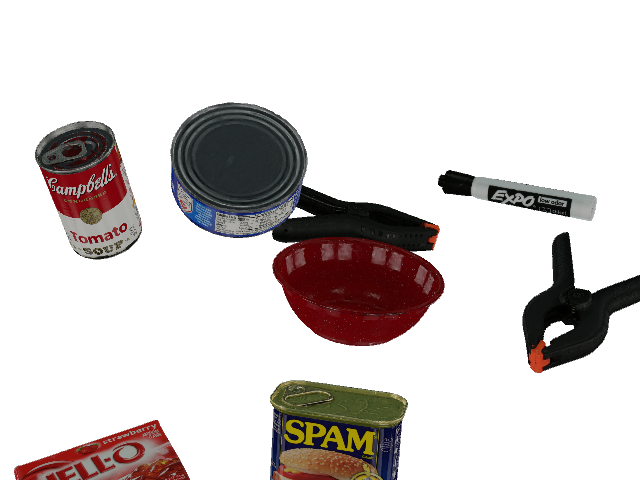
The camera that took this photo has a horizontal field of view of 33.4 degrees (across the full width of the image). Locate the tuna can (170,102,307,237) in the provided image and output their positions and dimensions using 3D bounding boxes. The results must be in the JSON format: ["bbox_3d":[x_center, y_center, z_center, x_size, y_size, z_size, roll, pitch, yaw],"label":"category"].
[{"bbox_3d":[-0.053,-0.045,0.680,0.086,0.086,0.034,0,-33,-9],"label":"tuna can"}]

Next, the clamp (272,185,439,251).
[{"bbox_3d":[0.033,-0.019,1.210,0.210,0.036,0.164,14,22,-5],"label":"clamp"}]

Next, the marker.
[{"bbox_3d":[0.148,-0.035,0.813,0.121,0.020,0.020,13,5,24],"label":"marker"}]

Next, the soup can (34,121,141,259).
[{"bbox_3d":[-0.198,-0.042,0.920,0.068,0.102,0.068,-6,42,5],"label":"soup can"}]

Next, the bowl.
[{"bbox_3d":[0.033,0.054,1.004,0.162,0.055,0.162,5,23,-2],"label":"bowl"}]

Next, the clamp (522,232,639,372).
[{"bbox_3d":[0.241,0.056,1.031,0.171,0.039,0.120,-36,42,-28],"label":"clamp"}]

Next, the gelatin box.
[{"bbox_3d":[-0.121,0.143,0.603,0.089,0.030,0.073,-16,28,-20],"label":"gelatin box"}]

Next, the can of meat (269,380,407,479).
[{"bbox_3d":[0.011,0.160,0.812,0.102,0.084,0.057,7,15,11],"label":"can of meat"}]
